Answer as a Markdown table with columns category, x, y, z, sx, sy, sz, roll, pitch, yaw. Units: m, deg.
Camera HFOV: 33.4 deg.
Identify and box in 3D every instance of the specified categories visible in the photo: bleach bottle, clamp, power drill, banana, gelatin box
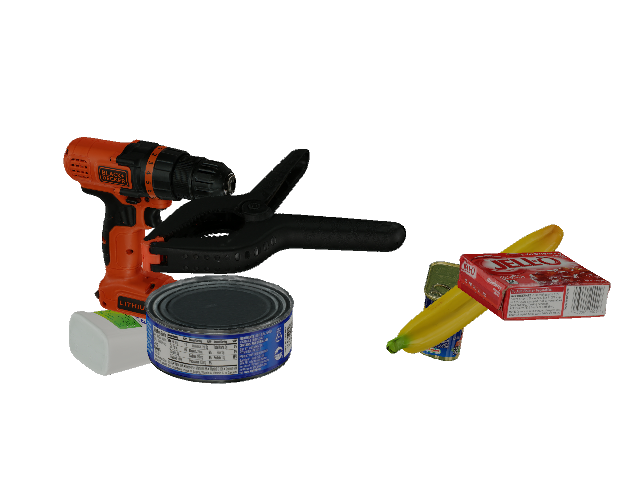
| category | x | y | z | sx | sy | sz | roll | pitch | yaw |
| --- | --- | --- | --- | --- | --- | --- | --- | --- | --- |
| bleach bottle | -0.205 | 0.117 | 1.445 | 0.250 | 0.068 | 0.103 | -10 | 25 | -41 |
| clamp | -0.056 | -0.020 | 0.900 | 0.209 | 0.036 | 0.165 | -13 | 35 | -22 |
| power drill | -0.167 | -0.010 | 1.079 | 0.185 | 0.188 | 0.057 | 12 | 29 | 22 |
| banana | 0.147 | 0.053 | 1.014 | 0.198 | 0.037 | 0.069 | -37 | -1 | -2 |
| gelatin box | 0.157 | 0.032 | 0.795 | 0.089 | 0.030 | 0.073 | -1 | 18 | -19 |

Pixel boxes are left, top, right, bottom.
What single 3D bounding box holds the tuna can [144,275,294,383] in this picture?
| category | x | y | z | sx | sy | sz | roll | pitch | yaw |
| --- | --- | --- | --- | --- | --- | --- | --- | --- | --- |
| tuna can | -0.058 | 0.050 | 0.619 | 0.086 | 0.034 | 0.086 | 1 | 18 | 0 |

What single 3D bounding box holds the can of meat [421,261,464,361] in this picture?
| category | x | y | z | sx | sy | sz | roll | pitch | yaw |
| --- | --- | --- | --- | --- | --- | --- | --- | --- | --- |
| can of meat | 0.151 | 0.086 | 1.295 | 0.057 | 0.084 | 0.102 | 11 | 25 | 7 |
